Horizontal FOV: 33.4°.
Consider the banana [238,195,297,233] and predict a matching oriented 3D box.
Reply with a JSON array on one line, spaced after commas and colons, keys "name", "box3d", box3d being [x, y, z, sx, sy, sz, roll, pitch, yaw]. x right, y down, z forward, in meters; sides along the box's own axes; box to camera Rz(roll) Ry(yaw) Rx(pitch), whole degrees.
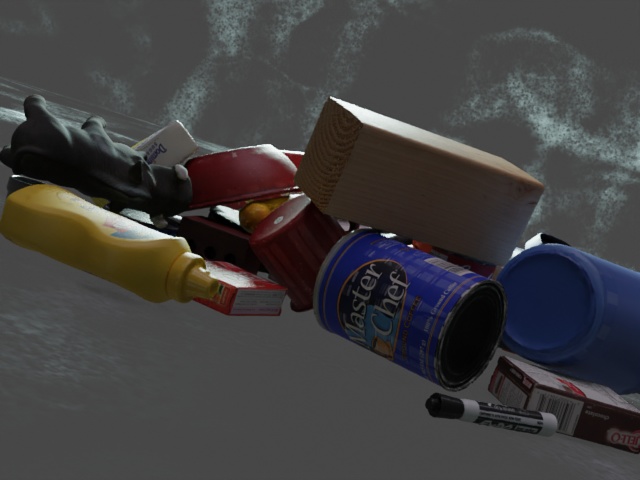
[{"name": "banana", "box3d": [-0.044, -0.031, 1.153, 0.070, 0.037, 0.197, -26, -5, 29]}]

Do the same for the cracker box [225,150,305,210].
[{"name": "cracker box", "box3d": [-0.030, -0.071, 1.477, 0.164, 0.072, 0.214, 4, -5, -22]}]

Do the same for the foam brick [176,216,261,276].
[{"name": "foam brick", "box3d": [-0.101, 0.012, 1.067, 0.078, 0.053, 0.051, 19, 7, 15]}]

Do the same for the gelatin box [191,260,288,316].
[{"name": "gelatin box", "box3d": [-0.082, 0.043, 0.960, 0.073, 0.030, 0.089, 22, 8, 29]}]

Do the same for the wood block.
[{"name": "wood block", "box3d": [0.093, -0.054, 1.009, 0.205, 0.091, 0.090, 15, 16, -27]}]

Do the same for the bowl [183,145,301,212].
[{"name": "bowl", "box3d": [-0.092, -0.067, 1.144, 0.162, 0.055, 0.162, -10, 3, 0]}]

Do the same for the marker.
[{"name": "marker", "box3d": [0.133, 0.136, 0.827, 0.121, 0.020, 0.020, 14, 8, -28]}]

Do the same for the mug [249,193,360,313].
[{"name": "mug", "box3d": [-0.007, 0.001, 1.028, 0.081, 0.117, 0.093, 52, -28, -17]}]

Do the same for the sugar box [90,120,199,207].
[{"name": "sugar box", "box3d": [-0.200, -0.079, 1.174, 0.048, 0.093, 0.176, 52, -19, -9]}]

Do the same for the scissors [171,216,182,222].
[{"name": "scissors", "box3d": [-0.170, -0.023, 1.312, 0.201, 0.016, 0.096, 17, 7, -6]}]

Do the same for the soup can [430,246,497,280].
[{"name": "soup can", "box3d": [0.130, 0.059, 1.071, 0.068, 0.102, 0.068, 18, 7, -2]}]

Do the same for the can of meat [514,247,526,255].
[{"name": "can of meat", "box3d": [0.260, 0.062, 1.398, 0.057, 0.102, 0.084, 18, 5, -9]}]

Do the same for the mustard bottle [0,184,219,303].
[{"name": "mustard bottle", "box3d": [-0.168, 0.008, 0.896, 0.192, 0.058, 0.096, 21, 6, 23]}]

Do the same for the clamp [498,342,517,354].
[{"name": "clamp", "box3d": [0.139, 0.084, 1.154, 0.171, 0.039, 0.120, 17, 4, 3]}]

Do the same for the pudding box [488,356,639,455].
[{"name": "pudding box", "box3d": [0.212, 0.141, 0.915, 0.113, 0.039, 0.090, 19, 5, -12]}]

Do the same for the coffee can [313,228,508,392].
[{"name": "coffee can", "box3d": [0.079, 0.059, 0.941, 0.140, 0.103, 0.102, 24, 9, 37]}]

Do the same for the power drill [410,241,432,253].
[{"name": "power drill", "box3d": [0.091, 0.007, 1.194, 0.185, 0.057, 0.187, 11, -34, 18]}]

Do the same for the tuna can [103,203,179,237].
[{"name": "tuna can", "box3d": [-0.185, -0.009, 1.094, 0.086, 0.034, 0.086, 18, 7, -3]}]

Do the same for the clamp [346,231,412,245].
[{"name": "clamp", "box3d": [0.093, 0.001, 1.327, 0.209, 0.036, 0.165, -10, 12, -26]}]

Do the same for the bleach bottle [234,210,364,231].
[{"name": "bleach bottle", "box3d": [-0.021, -0.008, 1.392, 0.250, 0.068, 0.103, 10, 7, -34]}]

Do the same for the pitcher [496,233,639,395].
[{"name": "pitcher", "box3d": [0.254, 0.068, 1.041, 0.149, 0.145, 0.242, 12, -5, 34]}]
